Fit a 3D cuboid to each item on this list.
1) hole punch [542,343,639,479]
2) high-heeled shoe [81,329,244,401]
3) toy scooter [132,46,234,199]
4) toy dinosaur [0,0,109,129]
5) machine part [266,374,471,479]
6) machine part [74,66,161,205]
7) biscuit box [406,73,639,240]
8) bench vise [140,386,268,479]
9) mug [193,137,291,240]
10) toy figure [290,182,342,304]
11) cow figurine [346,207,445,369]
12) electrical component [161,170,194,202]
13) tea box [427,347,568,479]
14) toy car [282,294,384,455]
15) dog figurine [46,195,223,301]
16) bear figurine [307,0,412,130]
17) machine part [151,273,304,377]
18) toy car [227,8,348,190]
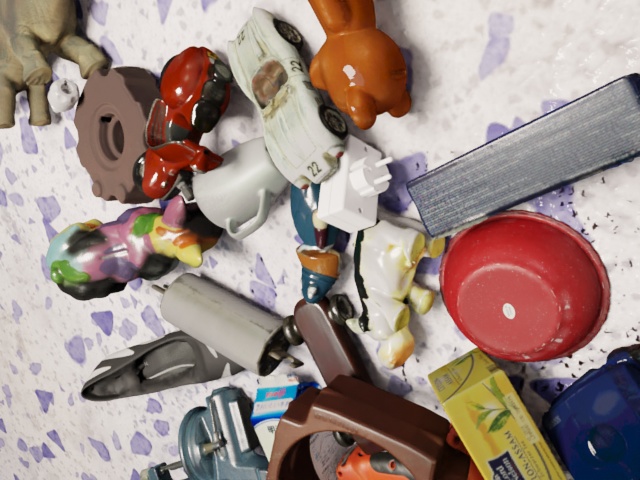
[{"bbox_3d":[0.274,0.177,0.482,0.116,0.092,0.142,43,129,16],"label":"hole punch"},{"bbox_3d":[-0.220,0.184,0.760,0.249,0.145,0.086,-9,104,36],"label":"high-heeled shoe"},{"bbox_3d":[-0.141,-0.127,0.589,0.135,0.075,0.183,20,88,51],"label":"toy scooter"},{"bbox_3d":[-0.378,-0.293,0.707,0.471,0.105,0.198,-27,89,32],"label":"toy dinosaur"},{"bbox_3d":[0.047,0.264,0.583,0.202,0.087,0.200,19,110,21],"label":"machine part"},{"bbox_3d":[-0.257,-0.135,0.701,0.180,0.056,0.179,8,103,38],"label":"machine part"},{"bbox_3d":[0.179,-0.067,0.464,0.203,0.059,0.062,-24,93,37],"label":"biscuit box"},{"bbox_3d":[-0.159,0.340,0.785,0.241,0.129,0.223,-23,87,19],"label":"bench vise"},{"bbox_3d":[-0.081,-0.061,0.608,0.107,0.080,0.109,-32,49,31],"label":"mug"},{"bbox_3d":[-0.002,-0.001,0.602,0.058,0.064,0.154,2,108,17],"label":"toy figure"},{"bbox_3d":[0.067,0.052,0.572,0.098,0.068,0.167,26,117,39],"label":"cow figurine"},{"bbox_3d":[-0.204,-0.083,0.723,0.063,0.021,0.094,-41,81,36],"label":"electrical component"},{"bbox_3d":[0.182,0.202,0.531,0.068,0.098,0.169,-32,89,3],"label":"tea box"},{"bbox_3d":[0.030,0.157,0.647,0.089,0.053,0.202,-30,86,26],"label":"toy car"},{"bbox_3d":[-0.230,0.007,0.687,0.219,0.191,0.108,-12,95,51],"label":"dog figurine"},{"bbox_3d":[0.009,-0.198,0.491,0.132,0.120,0.195,2,114,36],"label":"bear figurine"},{"bbox_3d":[-0.125,0.110,0.714,0.243,0.079,0.079,23,119,22],"label":"machine part"},{"bbox_3d":[-0.036,-0.146,0.550,0.073,0.056,0.202,-39,66,37],"label":"toy car"}]
